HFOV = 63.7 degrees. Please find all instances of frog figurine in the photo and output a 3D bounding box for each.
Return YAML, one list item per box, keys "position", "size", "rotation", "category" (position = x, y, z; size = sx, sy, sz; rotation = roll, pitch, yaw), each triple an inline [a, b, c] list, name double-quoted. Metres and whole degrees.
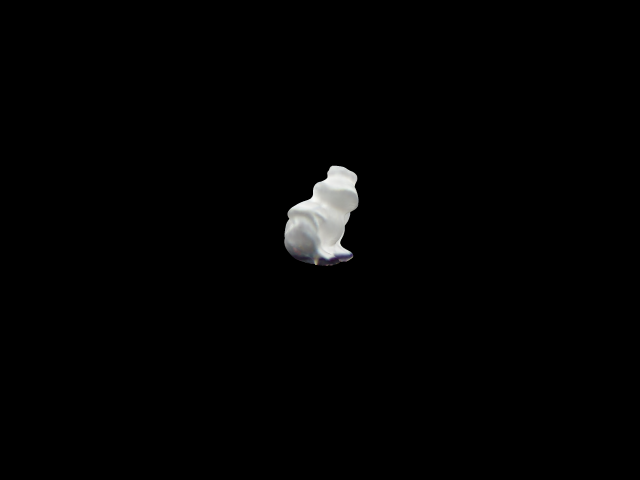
- position: [0.003, -0.043, 0.850]
  size: [0.122, 0.159, 0.138]
  rotation: [1, 2, 44]
  category: "frog figurine"
